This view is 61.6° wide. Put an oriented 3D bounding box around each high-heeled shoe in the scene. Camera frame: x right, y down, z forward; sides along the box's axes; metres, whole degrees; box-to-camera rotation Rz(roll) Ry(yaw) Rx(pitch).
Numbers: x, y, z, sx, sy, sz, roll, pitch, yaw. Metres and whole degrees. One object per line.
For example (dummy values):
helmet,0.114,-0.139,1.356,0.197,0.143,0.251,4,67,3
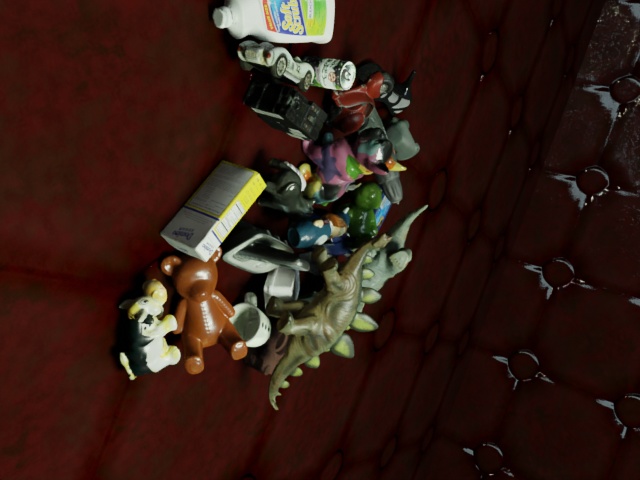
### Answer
high-heeled shoe,0.128,-0.339,1.274,0.249,0.086,0.145,-17,157,-30

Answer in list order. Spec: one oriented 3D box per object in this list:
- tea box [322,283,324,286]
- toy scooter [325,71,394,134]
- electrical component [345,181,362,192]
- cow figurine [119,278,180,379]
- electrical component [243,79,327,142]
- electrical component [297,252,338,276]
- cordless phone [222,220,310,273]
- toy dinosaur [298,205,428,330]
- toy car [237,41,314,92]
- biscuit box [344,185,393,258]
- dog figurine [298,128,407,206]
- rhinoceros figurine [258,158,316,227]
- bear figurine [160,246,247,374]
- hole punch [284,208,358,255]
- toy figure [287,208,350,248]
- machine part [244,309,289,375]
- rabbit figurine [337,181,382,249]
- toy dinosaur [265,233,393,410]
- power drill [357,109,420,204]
tea box,0.038,0.162,1.385,0.169,0.068,0.098,-60,147,-17
toy scooter,0.061,-0.285,1.125,0.135,0.075,0.184,-15,163,-33
electrical component,0.065,-0.162,1.231,0.102,0.078,0.045,-65,-168,1
cow figurine,-0.293,0.147,0.889,0.098,0.068,0.167,-25,126,-40
electrical component,-0.057,-0.232,0.983,0.134,0.115,0.058,28,88,-58
electrical component,-0.004,0.043,1.278,0.119,0.048,0.074,-4,110,-57
cordless phone,-0.081,0.032,1.029,0.146,0.184,0.088,33,75,-57
toy dinosaur,0.111,0.065,1.208,0.405,0.131,0.192,-43,-179,18
toy car,-0.072,-0.302,0.932,0.201,0.074,0.056,-8,116,-69
biscuit box,0.119,-0.047,1.397,0.202,0.063,0.059,-62,147,-13
dog figurine,0.065,-0.145,1.118,0.108,0.219,0.191,-15,118,-49
rhinoceros figurine,-0.061,-0.084,1.058,0.190,0.112,0.073,78,36,-67
bear figurine,-0.204,0.115,0.945,0.120,0.132,0.195,-14,129,-21
hole punch,-0.002,-0.004,1.176,0.115,0.142,0.092,42,69,-33
toy figure,0.006,-0.022,1.060,0.154,0.064,0.057,-17,97,-39
machine part,-0.096,0.228,1.235,0.179,0.056,0.179,-33,133,-45
rabbit figurine,0.105,-0.068,1.283,0.159,0.121,0.170,-59,174,-57
toy dinosaur,-0.002,0.166,1.066,0.198,0.105,0.471,29,112,-29
power drill,0.168,-0.211,1.301,0.207,0.086,0.232,-32,98,-51
